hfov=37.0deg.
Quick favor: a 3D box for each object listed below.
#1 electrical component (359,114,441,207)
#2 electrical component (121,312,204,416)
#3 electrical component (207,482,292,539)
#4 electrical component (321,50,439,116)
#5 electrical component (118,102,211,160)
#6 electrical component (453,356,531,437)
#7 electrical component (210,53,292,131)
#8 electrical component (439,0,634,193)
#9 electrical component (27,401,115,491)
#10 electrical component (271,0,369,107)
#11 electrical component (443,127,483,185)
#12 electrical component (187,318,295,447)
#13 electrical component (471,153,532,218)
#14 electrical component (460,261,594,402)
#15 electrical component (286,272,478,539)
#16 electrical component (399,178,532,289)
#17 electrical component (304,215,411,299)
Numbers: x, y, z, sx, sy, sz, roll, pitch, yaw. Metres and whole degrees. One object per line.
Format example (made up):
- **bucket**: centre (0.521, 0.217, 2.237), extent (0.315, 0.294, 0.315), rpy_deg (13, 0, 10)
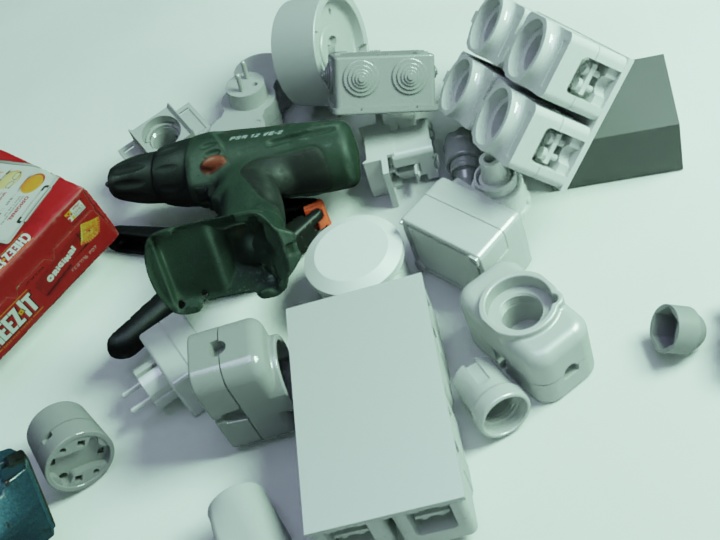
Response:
- **electrical component**: centre (0.036, -0.100, 0.930), extent (0.064, 0.042, 0.081), rpy_deg (-12, 50, 6)
- **electrical component**: centre (-0.152, 0.083, 0.844), extent (0.077, 0.047, 0.065), rpy_deg (-35, 49, -9)
- **electrical component**: centre (-0.086, 0.196, 0.729), extent (0.079, 0.043, 0.077), rpy_deg (-31, 48, -5)
- **electrical component**: centre (0.017, -0.162, 0.921), extent (0.100, 0.048, 0.099), rpy_deg (-3, 14, -5)
- **electrical component**: centre (-0.177, -0.113, 1.003), extent (0.081, 0.063, 0.042), rpy_deg (-36, 63, -11)
- **electrical component**: centre (0.091, 0.088, 0.756), extent (0.040, 0.040, 0.046), rpy_deg (-30, 42, -5)
- **electrical component**: centre (-0.103, -0.158, 1.000), extent (0.052, 0.073, 0.138), rpy_deg (2, 48, 14)
- **electrical component**: centre (0.126, -0.148, 0.845), extent (0.105, 0.060, 0.186), rpy_deg (-65, 21, 17)
- **electrical component**: centre (-0.224, 0.134, 0.826), extent (0.055, 0.055, 0.047), rpy_deg (-39, 46, -13)
- **electrical component**: centre (-0.042, -0.204, 1.004), extent (0.060, 0.108, 0.108), rpy_deg (-1, 52, 28)
- **electrical component**: centre (0.089, -0.089, 0.906), extent (0.035, 0.035, 0.061), rpy_deg (-9, 53, 13)
- **electrical component**: centre (-0.081, 0.082, 0.786), extent (0.059, 0.095, 0.053), rpy_deg (-17, 48, 7)
- **electrical component**: centre (0.110, -0.068, 0.862), extent (0.048, 0.062, 0.048), rpy_deg (-10, 49, 12)
- **electrical component**: centre (0.118, 0.040, 0.771), extent (0.054, 0.059, 0.095), rpy_deg (-37, 49, -11)
- **electrical component**: centre (0.013, 0.103, 0.758), extent (0.105, 0.060, 0.186), rpy_deg (-15, 49, 8)
- **electrical component**: centre (0.080, -0.028, 0.840), extent (0.096, 0.061, 0.061), rpy_deg (29, 67, 36)
- **electrical component**: centre (0.000, 0.000, 0.854), extent (0.080, 0.051, 0.080), rpy_deg (-10, 49, 12)
